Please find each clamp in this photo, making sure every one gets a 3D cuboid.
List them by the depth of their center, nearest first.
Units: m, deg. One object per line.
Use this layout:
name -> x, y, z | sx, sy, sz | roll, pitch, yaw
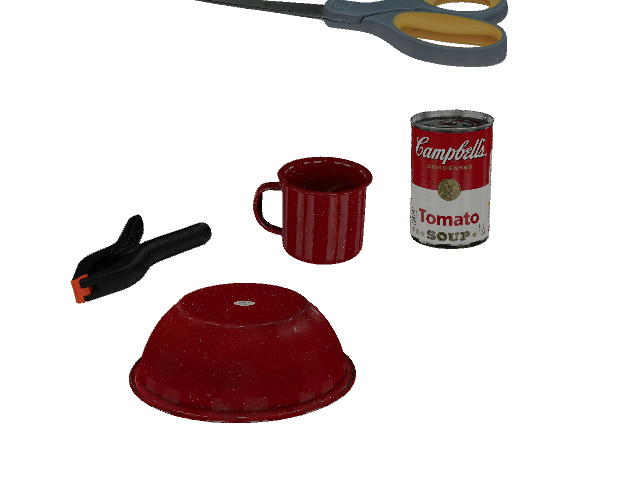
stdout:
clamp -> -0.203, 0.017, 1.185 | 0.120, 0.039, 0.171 | -4, 28, 30

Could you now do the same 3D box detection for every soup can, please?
soup can -> 0.107, -0.051, 0.883 | 0.068, 0.102, 0.068 | -1, 19, 0

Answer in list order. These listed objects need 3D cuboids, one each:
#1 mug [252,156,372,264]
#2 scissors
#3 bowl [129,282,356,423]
mug -> -0.009, -0.029, 1.059 | 0.117, 0.081, 0.093 | 3, 27, 1
scissors -> 0.029, -0.148, 0.670 | 0.202, 0.016, 0.096 | 20, 43, 25
bowl -> -0.054, 0.070, 0.752 | 0.162, 0.055, 0.162 | 1, 16, 0
